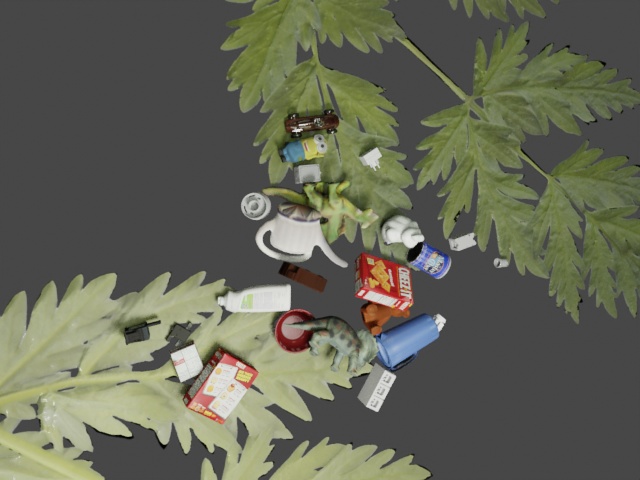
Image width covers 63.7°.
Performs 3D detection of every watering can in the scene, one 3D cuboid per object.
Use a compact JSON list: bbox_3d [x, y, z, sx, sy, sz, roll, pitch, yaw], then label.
[{"bbox_3d":[-0.049,-0.015,1.813,0.347,0.106,0.220,10,116,-10],"label":"watering can"}]

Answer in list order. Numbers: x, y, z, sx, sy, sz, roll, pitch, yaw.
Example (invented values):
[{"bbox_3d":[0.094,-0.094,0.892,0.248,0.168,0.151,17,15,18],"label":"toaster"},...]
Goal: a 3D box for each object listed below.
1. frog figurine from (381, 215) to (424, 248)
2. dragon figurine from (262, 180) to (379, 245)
[{"bbox_3d":[0.308,-0.031,1.920,0.138,0.159,0.122,-11,96,-17],"label":"frog figurine"},{"bbox_3d":[0.006,-0.094,1.858,0.410,0.123,0.240,-5,101,-1],"label":"dragon figurine"}]
